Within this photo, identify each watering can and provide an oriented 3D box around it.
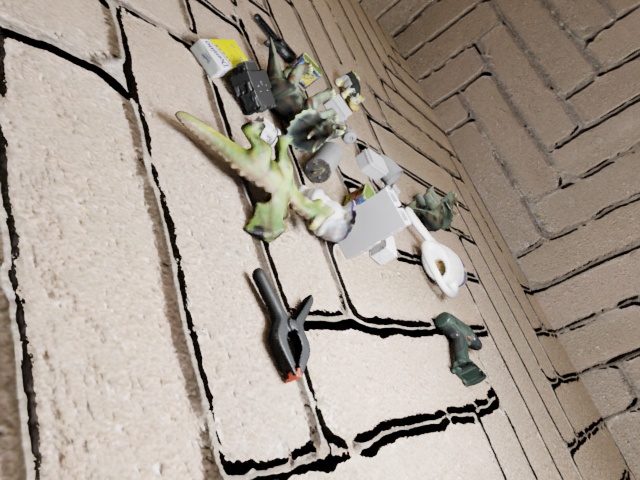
[{"bbox_3d":[0.409,0.047,1.807,0.223,0.103,0.354,20,44,-52],"label":"watering can"}]

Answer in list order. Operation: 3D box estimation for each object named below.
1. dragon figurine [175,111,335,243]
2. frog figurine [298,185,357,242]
[{"bbox_3d":[-0.127,-0.115,1.105,0.409,0.120,0.247,12,57,-42],"label":"dragon figurine"},{"bbox_3d":[0.004,-0.065,1.285,0.159,0.120,0.141,14,45,-4],"label":"frog figurine"}]
